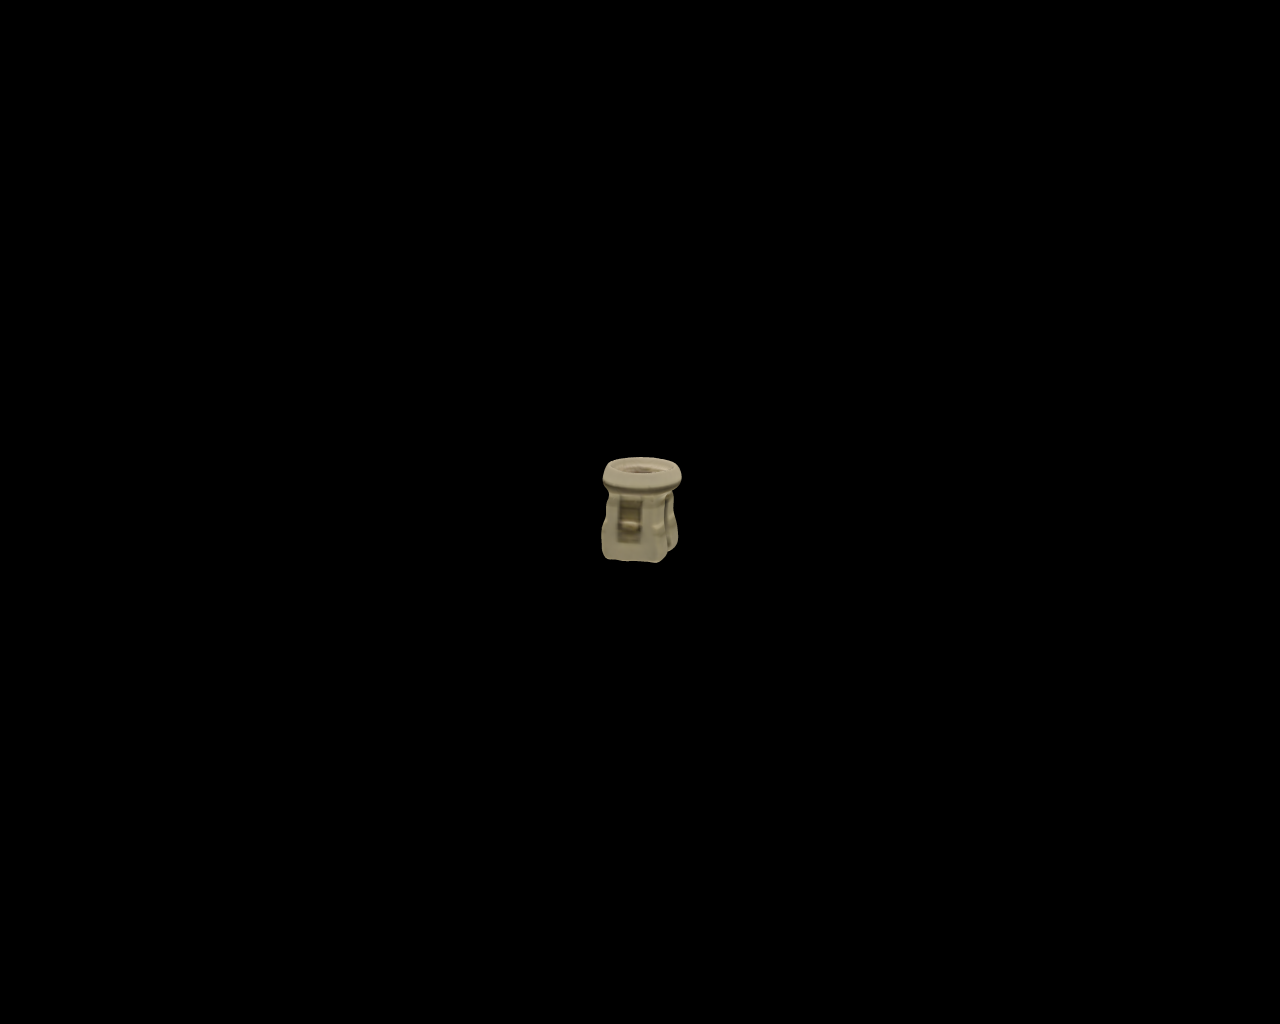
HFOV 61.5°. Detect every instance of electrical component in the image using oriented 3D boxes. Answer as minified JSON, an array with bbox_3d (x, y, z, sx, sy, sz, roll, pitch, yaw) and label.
[{"bbox_3d":[0.001,-0.003,0.650,0.048,0.055,0.066,4,15,15],"label":"electrical component"}]
